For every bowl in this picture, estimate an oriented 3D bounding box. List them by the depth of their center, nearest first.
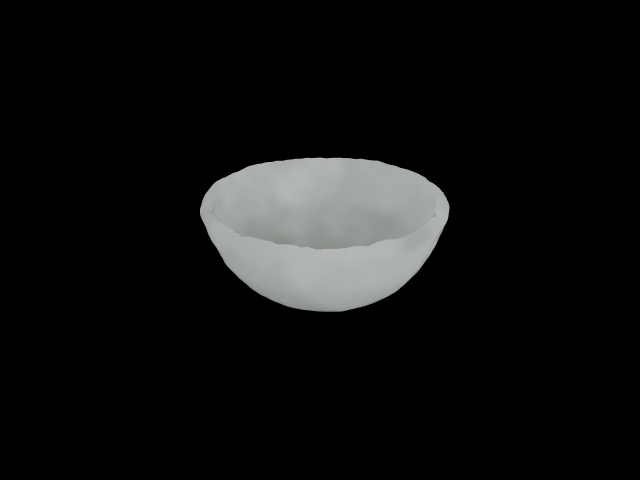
[{"bbox_3d":[0.004,0.001,0.400,0.167,0.075,0.167,0,27,0],"label":"bowl"}]
